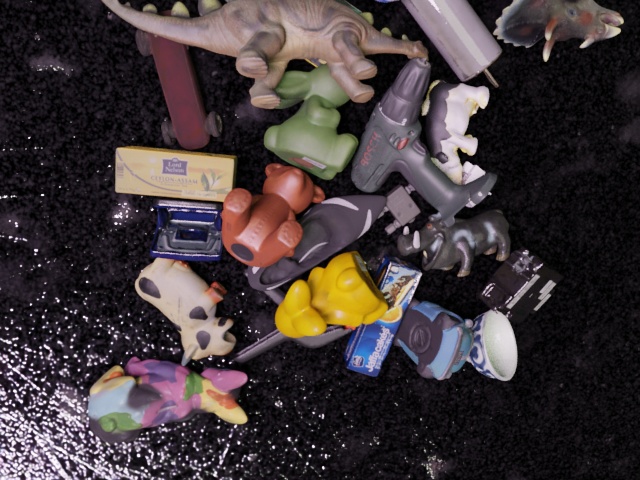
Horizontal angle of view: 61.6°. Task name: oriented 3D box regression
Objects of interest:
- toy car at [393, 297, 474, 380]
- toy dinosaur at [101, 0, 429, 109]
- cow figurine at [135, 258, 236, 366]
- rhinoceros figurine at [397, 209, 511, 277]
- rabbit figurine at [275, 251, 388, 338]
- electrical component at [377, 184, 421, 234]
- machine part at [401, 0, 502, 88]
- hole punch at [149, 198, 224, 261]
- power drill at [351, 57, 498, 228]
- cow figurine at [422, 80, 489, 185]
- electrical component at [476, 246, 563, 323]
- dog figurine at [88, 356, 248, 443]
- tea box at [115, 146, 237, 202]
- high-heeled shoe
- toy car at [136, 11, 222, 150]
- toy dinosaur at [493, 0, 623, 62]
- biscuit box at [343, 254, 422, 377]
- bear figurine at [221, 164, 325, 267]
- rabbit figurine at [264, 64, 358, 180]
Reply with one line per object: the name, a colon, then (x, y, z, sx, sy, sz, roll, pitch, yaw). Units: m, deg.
toy car: (0.198, 0.165, 0.899, 0.103, 0.162, 0.109, 16, 98, -28)
toy dinosaur: (-0.071, -0.290, 0.750, 0.472, 0.105, 0.198, 0, 67, -11)
cow figurine: (-0.215, 0.115, 0.874, 0.127, 0.085, 0.195, -44, 99, 6)
rhinoceros figurine: (0.226, 0.001, 0.900, 0.190, 0.073, 0.112, -13, 104, -3)
rabbit figurine: (0.003, 0.104, 0.834, 0.173, 0.162, 0.122, -28, 86, 16)
electrical component: (0.138, -0.056, 0.905, 0.094, 0.021, 0.063, -39, 103, 2)
machine part: (0.201, -0.333, 0.827, 0.079, 0.079, 0.243, -42, 101, 4)
hole punch: (-0.200, -0.020, 0.830, 0.142, 0.116, 0.092, 1, 97, -7)
power drill: (0.158, -0.125, 0.798, 0.207, 0.086, 0.232, 34, 136, -3)
cow figurine: (0.204, -0.168, 0.865, 0.098, 0.068, 0.167, 12, 97, -2)
electrical component: (0.341, 0.079, 0.907, 0.115, 0.058, 0.134, -50, 140, 14)
dog figurine: (-0.227, 0.254, 0.860, 0.219, 0.191, 0.108, 1, 96, 10)
tea box: (-0.215, -0.103, 0.822, 0.170, 0.098, 0.068, 3, 102, -8)
high-heeled shoe: (-0.002, -0.003, 0.837, 0.249, 0.145, 0.086, -32, 98, 5)
toy car: (-0.212, -0.238, 0.817, 0.089, 0.053, 0.202, -11, 106, 7)
toy dinosaur: (0.283, -0.445, 0.790, 0.192, 0.131, 0.404, -39, 94, -6)
biscuit box: (0.104, 0.130, 0.920, 0.059, 0.063, 0.202, 19, 99, -8)
bear figurine: (-0.059, -0.055, 0.793, 0.120, 0.132, 0.196, 35, 55, -1)
rabbit figurine: (-0.007, -0.198, 0.831, 0.159, 0.121, 0.170, 22, 83, -1)
